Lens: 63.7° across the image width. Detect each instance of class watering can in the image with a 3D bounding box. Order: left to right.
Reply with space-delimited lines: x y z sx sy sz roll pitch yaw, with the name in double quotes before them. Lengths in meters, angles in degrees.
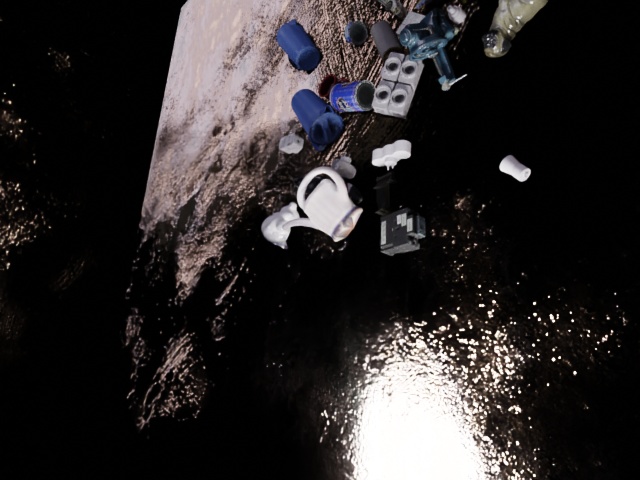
"watering can" 0.005 -0.084 1.670 0.226 0.105 0.340 45 136 11

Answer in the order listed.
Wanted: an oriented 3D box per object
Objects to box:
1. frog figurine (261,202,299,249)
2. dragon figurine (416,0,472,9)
"frog figurine" -0.141 -0.067 1.882 0.140 0.122 0.157 -106 36 -63
"dragon figurine" 0.481 -0.856 1.565 0.409 0.120 0.247 0 55 48
